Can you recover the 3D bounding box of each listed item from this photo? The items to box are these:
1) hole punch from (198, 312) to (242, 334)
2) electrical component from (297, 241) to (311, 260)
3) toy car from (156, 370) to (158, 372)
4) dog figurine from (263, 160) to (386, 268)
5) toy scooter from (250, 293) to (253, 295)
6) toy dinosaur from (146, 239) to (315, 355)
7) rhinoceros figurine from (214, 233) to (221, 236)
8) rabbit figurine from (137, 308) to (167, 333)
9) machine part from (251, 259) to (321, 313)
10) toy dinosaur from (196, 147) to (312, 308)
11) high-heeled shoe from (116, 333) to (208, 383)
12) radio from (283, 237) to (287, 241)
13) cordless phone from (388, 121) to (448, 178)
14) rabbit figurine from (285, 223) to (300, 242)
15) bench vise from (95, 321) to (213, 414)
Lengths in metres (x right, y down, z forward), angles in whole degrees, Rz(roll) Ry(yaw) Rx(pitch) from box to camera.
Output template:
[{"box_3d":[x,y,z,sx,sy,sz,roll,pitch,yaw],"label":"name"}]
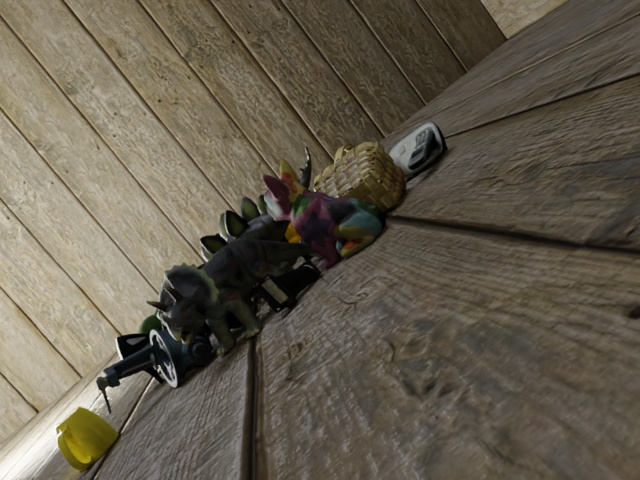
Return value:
[{"box_3d":[-0.219,0.127,1.081,0.142,0.092,0.116,2,16,-40],"label":"hole punch"},{"box_3d":[-0.003,-0.004,1.295,0.119,0.047,0.075,-39,8,3],"label":"electrical component"},{"box_3d":[-0.421,0.300,1.408,0.073,0.056,0.202,-40,7,-13],"label":"toy car"},{"box_3d":[-0.005,-0.064,1.015,0.191,0.219,0.108,-33,13,41],"label":"dog figurine"},{"box_3d":[-0.234,0.144,1.400,0.184,0.075,0.135,-37,10,23],"label":"toy scooter"},{"box_3d":[-0.155,0.071,1.019,0.131,0.192,0.405,-28,14,46],"label":"toy dinosaur"},{"box_3d":[-0.228,0.051,1.522,0.073,0.190,0.112,-48,-15,-49],"label":"rhinoceros figurine"},{"box_3d":[-0.372,0.205,1.331,0.159,0.121,0.170,-55,-12,30],"label":"rabbit figurine"},{"box_3d":[-0.055,0.080,0.976,0.139,0.084,0.039,-33,-28,-46],"label":"machine part"},{"box_3d":[-0.144,0.013,1.181,0.471,0.198,0.105,-47,10,1],"label":"toy dinosaur"},{"box_3d":[-0.360,0.222,1.247,0.086,0.145,0.249,-33,11,29],"label":"high-heeled shoe"},{"box_3d":[-0.122,0.018,1.618,0.229,0.073,0.131,-32,10,39],"label":"radio"},{"box_3d":[0.213,-0.184,1.232,0.146,0.088,0.184,-33,13,35],"label":"cordless phone"},{"box_3d":[-0.016,-0.059,1.406,0.173,0.121,0.162,-35,13,19],"label":"rabbit figurine"},{"box_3d":[-0.328,0.231,1.067,0.240,0.128,0.224,-21,17,-33],"label":"bench vise"}]
